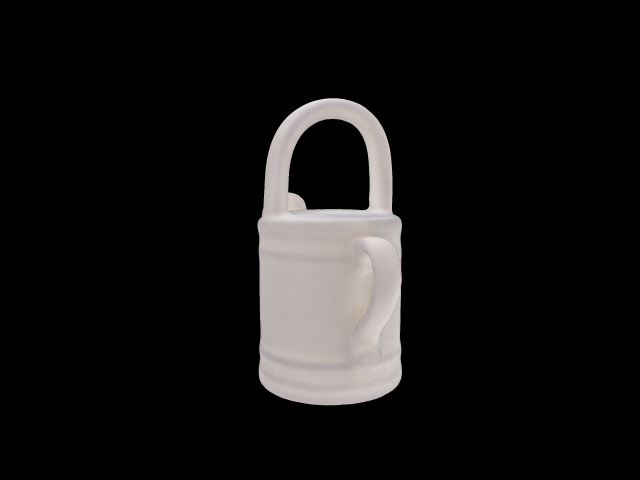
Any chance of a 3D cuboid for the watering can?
[{"bbox_3d":[0.002,0.002,0.399,0.172,0.194,0.101,6,9,43],"label":"watering can"}]
